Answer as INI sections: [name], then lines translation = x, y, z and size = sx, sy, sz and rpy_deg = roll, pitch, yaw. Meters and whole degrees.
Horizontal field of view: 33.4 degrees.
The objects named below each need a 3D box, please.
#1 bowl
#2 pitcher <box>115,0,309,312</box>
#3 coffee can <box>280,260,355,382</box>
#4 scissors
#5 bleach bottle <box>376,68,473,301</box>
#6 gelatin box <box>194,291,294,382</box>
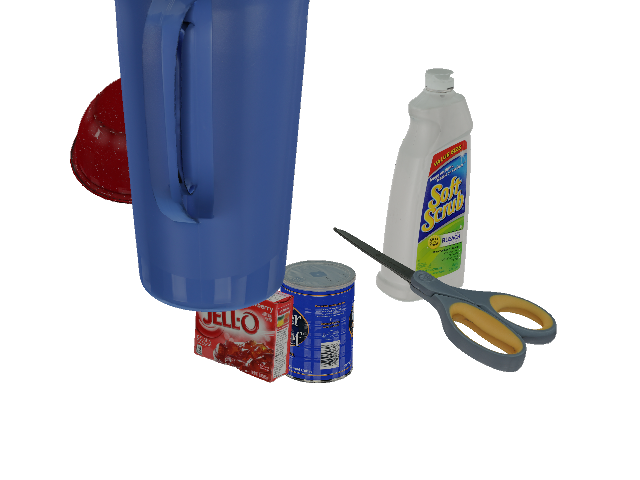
[bowl]
translation = -0.161, -0.109, 0.995
size = 0.162, 0.162, 0.055
rpy_deg = 0, -42, 8
[pitcher]
translation = -0.078, -0.073, 0.736
size = 0.149, 0.243, 0.145
rpy_deg = -14, 29, -32
[coffee can]
translation = -0.005, 0.109, 1.459
size = 0.103, 0.140, 0.103
rpy_deg = 1, 19, 0
[scissors]
translation = 0.098, 0.035, 0.810
size = 0.096, 0.016, 0.202
rpy_deg = -6, 33, -30
[bleach bottle]
translation = 0.118, -0.063, 1.181
size = 0.102, 0.251, 0.068
rpy_deg = -12, 25, -30
[gelatin box]
translation = -0.068, 0.073, 0.917
size = 0.089, 0.073, 0.030
rpy_deg = 17, 21, 31
